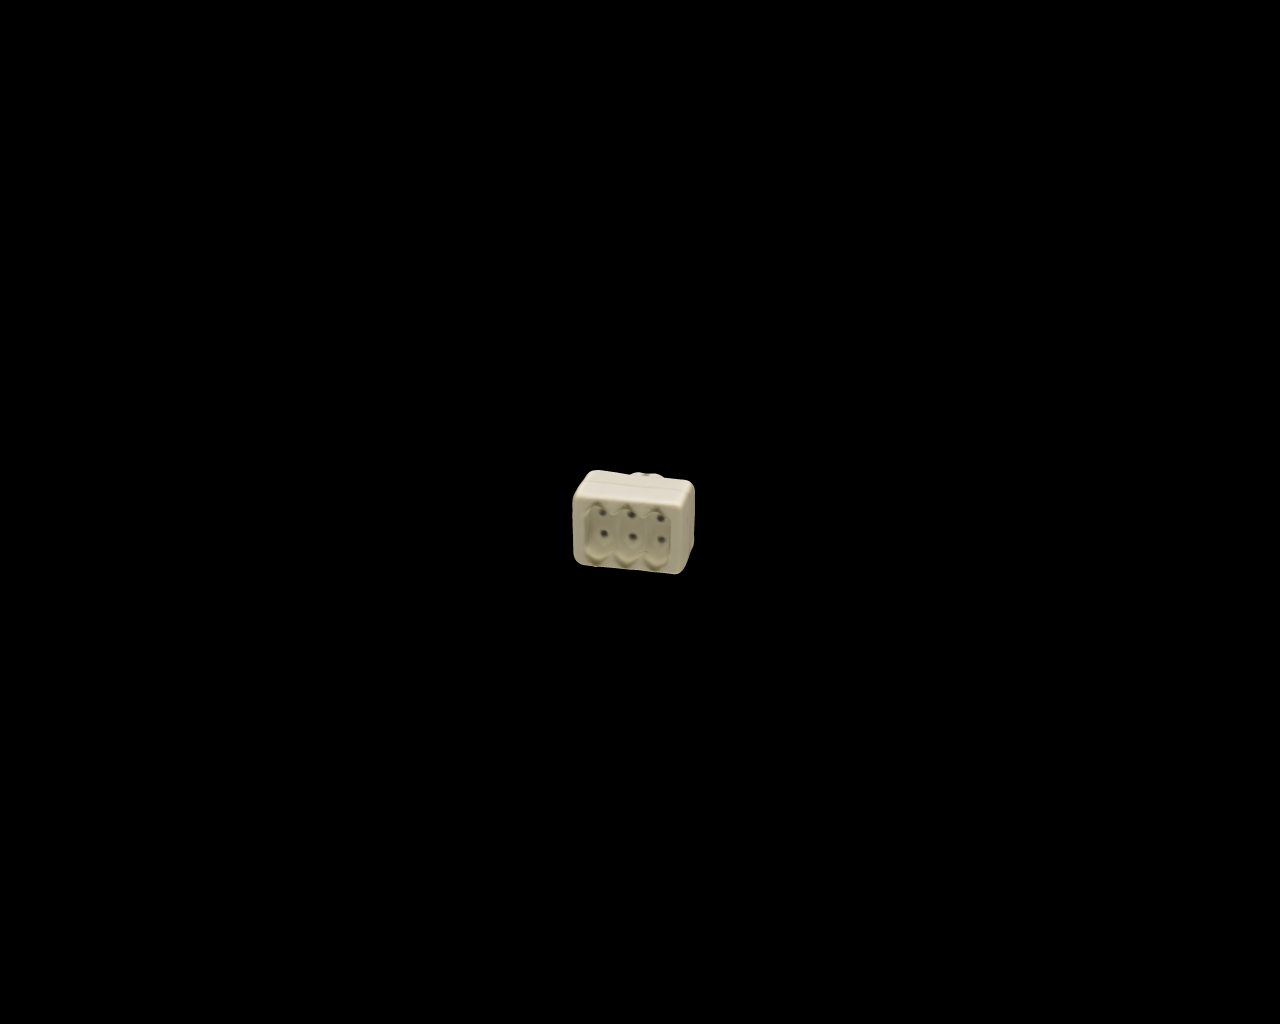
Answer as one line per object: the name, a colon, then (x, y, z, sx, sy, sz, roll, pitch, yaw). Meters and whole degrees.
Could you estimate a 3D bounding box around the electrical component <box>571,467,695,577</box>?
electrical component: (0.001, -0.003, 0.650, 0.066, 0.047, 0.077, 6, 28, 12)
